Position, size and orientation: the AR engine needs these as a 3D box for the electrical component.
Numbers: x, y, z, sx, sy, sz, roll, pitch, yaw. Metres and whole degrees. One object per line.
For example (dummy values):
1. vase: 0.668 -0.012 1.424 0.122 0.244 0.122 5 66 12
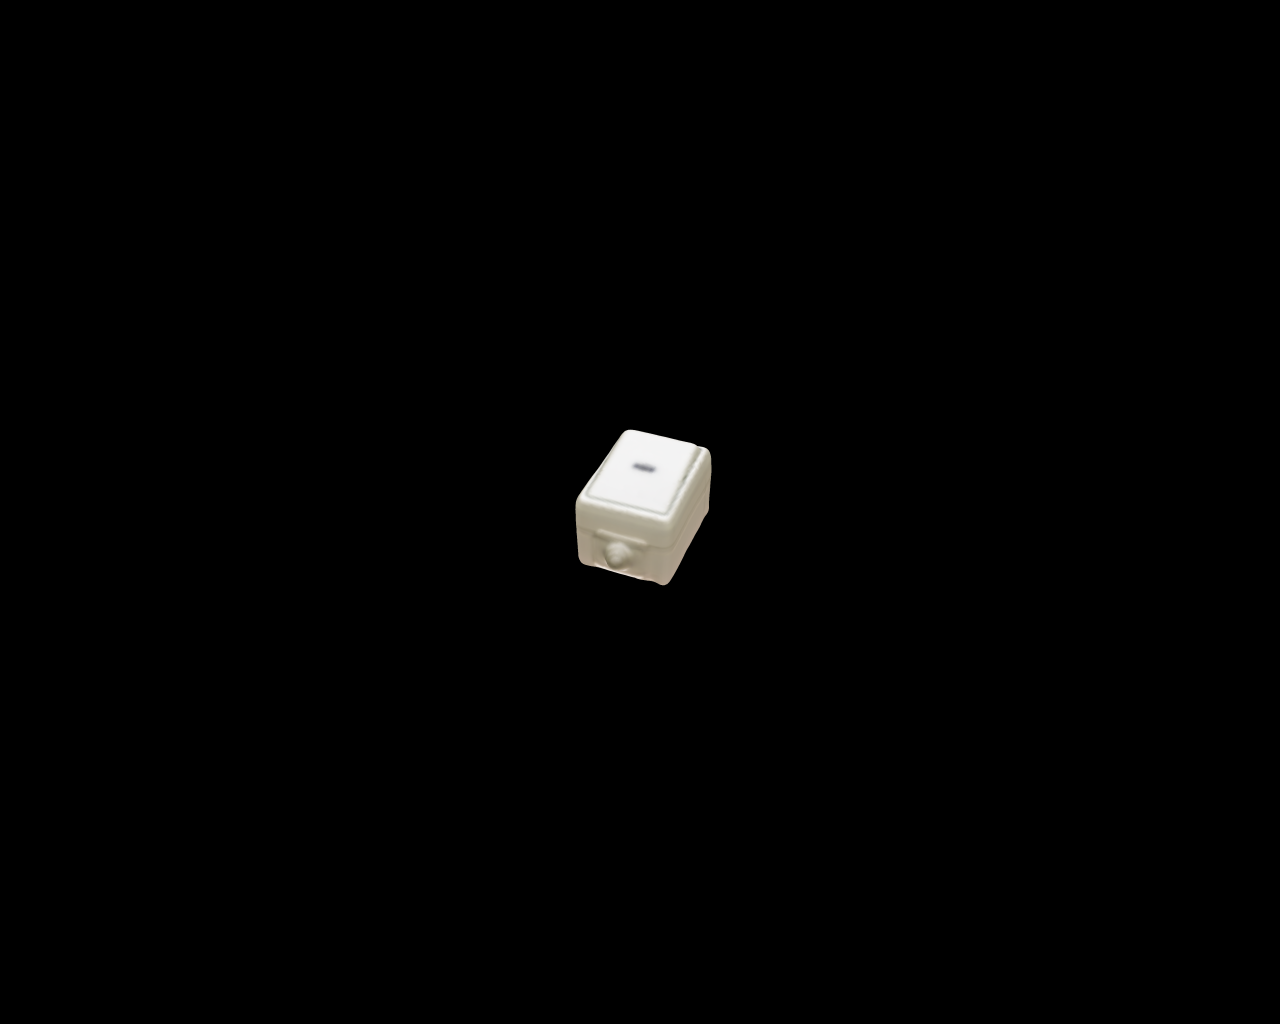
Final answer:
1. electrical component: 0.001 -0.003 0.650 0.062 0.061 0.096 14 42 16
